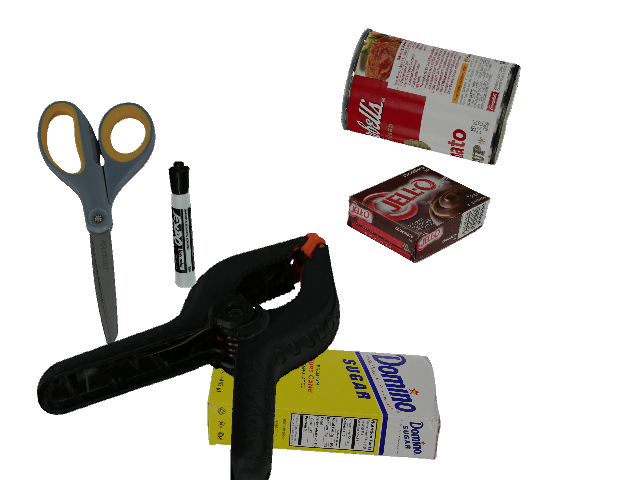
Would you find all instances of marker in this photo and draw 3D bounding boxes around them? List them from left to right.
[{"bbox_3d":[-0.128,-0.015,0.989,0.020,0.121,0.020,-1,22,0],"label":"marker"}]

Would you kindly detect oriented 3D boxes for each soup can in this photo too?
[{"bbox_3d":[0.072,-0.093,0.693,0.102,0.068,0.068,15,3,10],"label":"soup can"}]

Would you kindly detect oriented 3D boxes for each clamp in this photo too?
[{"bbox_3d":[-0.036,0.054,0.517,0.120,0.039,0.171,31,48,26],"label":"clamp"}]

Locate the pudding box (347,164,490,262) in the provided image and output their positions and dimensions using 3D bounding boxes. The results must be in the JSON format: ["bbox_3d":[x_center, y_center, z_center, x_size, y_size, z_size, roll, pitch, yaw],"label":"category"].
[{"bbox_3d":[0.095,-0.028,1.041,0.090,0.039,0.113,31,38,34],"label":"pudding box"}]

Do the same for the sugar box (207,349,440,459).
[{"bbox_3d":[0.002,0.124,0.840,0.176,0.048,0.093,1,26,0],"label":"sugar box"}]

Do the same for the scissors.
[{"bbox_3d":[-0.147,-0.027,0.786,0.096,0.202,0.016,-22,-23,-14],"label":"scissors"}]
